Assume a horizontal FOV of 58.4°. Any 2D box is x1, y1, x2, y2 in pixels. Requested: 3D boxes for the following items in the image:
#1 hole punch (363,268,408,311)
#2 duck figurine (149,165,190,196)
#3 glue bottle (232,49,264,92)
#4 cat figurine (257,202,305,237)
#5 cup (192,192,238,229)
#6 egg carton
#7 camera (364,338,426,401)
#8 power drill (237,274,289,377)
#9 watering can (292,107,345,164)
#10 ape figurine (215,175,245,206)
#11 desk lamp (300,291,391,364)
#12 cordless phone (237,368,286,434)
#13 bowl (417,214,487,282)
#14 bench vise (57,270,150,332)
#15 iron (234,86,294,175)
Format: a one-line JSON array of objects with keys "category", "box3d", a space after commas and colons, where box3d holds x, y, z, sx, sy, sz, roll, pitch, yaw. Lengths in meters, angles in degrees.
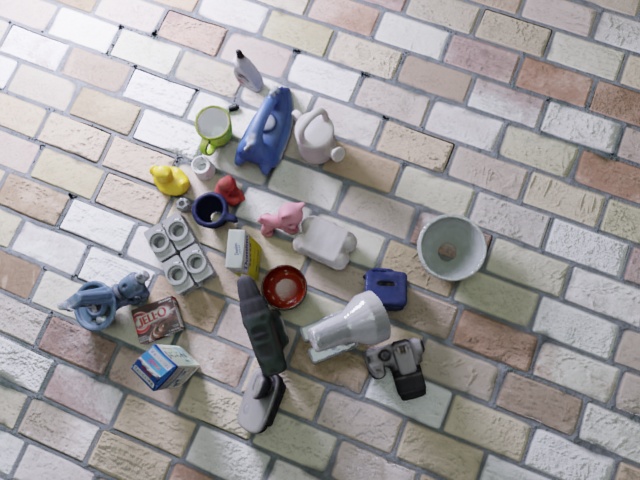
[{"category": "hole punch", "box3d": [0.157, 0.118, 1.389, 0.108, 0.091, 0.101, 3, 78, 4]}, {"category": "duck figurine", "box3d": [-0.393, -0.162, 1.482, 0.104, 0.086, 0.077, 25, 81, 8]}, {"category": "glue bottle", "box3d": [-0.196, -0.448, 1.485, 0.078, 0.173, 0.037, 27, 81, 9]}, {"category": "cat figurine", "box3d": [-0.094, -0.055, 1.426, 0.127, 0.118, 0.067, -9, 78, 2]}, {"category": "cup", "box3d": [-0.255, -0.062, 1.449, 0.117, 0.095, 0.092, 20, 80, 7]}, {"category": "egg carton", "box3d": [0.013, 0.005, 1.432, 0.150, 0.069, 0.107, 24, 81, 8]}, {"category": "camera", "box3d": [0.186, 0.308, 1.343, 0.143, 0.101, 0.137, -16, 78, 0]}, {"category": "power drill", "box3d": [-0.131, 0.201, 1.329, 0.075, 0.208, 0.229, -20, 78, 0]}, {"category": "watering can", "box3d": [-0.006, -0.264, 1.425, 0.172, 0.194, 0.101, 25, 81, 8]}, {"category": "ape figurine", "box3d": [-0.236, -0.131, 1.464, 0.076, 0.092, 0.078, 2, 78, 4]}, {"category": "desk lamp", "box3d": [0.054, 0.208, 1.314, 0.203, 0.213, 0.118, -23, 78, -1]}, {"category": "cordless phone", "box3d": [-0.144, 0.369, 1.307, 0.094, 0.185, 0.148, 15, 80, 7]}, {"category": "bowl", "box3d": [0.319, 0.024, 1.407, 0.167, 0.075, 0.167, -1, 78, 3]}, {"category": "bench vise", "box3d": [-0.518, 0.127, 1.362, 0.121, 0.220, 0.207, 38, 83, 10]}, {"category": "iron", "box3d": [-0.136, -0.307, 1.469, 0.118, 0.141, 0.258, 19, 80, 7]}]
